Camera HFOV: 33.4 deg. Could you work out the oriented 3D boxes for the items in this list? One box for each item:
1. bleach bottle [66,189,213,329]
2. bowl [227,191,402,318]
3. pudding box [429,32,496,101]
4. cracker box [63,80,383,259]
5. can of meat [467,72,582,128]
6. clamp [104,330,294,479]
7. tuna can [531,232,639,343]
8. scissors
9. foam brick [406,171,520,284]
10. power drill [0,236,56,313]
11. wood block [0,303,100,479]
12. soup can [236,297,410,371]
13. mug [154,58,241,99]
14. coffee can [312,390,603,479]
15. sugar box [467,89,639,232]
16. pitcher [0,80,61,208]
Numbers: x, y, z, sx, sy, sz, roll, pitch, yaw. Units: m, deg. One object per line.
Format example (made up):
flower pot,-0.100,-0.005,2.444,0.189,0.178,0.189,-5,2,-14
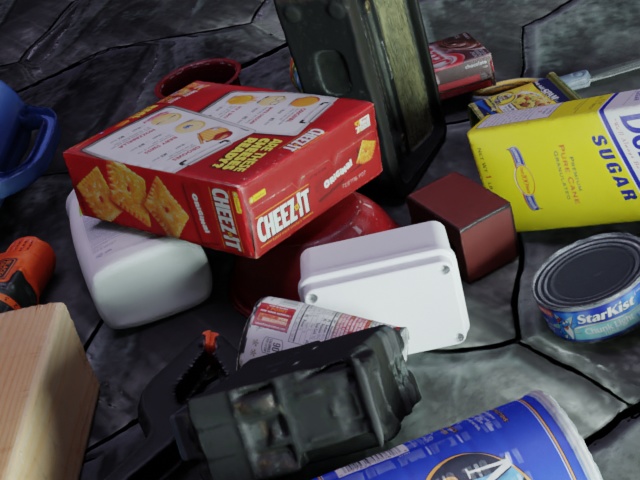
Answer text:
bleach bottle,-0.175,-0.013,0.973,0.102,0.068,0.251,-20,30,-9
bowl,-0.006,0.001,0.881,0.162,0.055,0.162,-11,32,7
pudding box,0.124,-0.176,1.101,0.090,0.039,0.113,-15,21,1
cracker box,-0.081,-0.065,0.889,0.214,0.072,0.163,14,37,39
can of meat,0.187,-0.099,0.951,0.084,0.057,0.102,-19,31,-1
clamp,-0.091,0.135,0.721,0.164,0.036,0.210,-7,31,-3
tuna can,0.194,0.033,0.745,0.086,0.033,0.086,-24,25,11
scissors,0.245,-0.146,1.034,0.202,0.016,0.096,-8,31,15
foam brick,0.113,-0.012,0.849,0.051,0.053,0.078,-28,33,-17
power drill,-0.338,0.067,0.926,0.188,0.057,0.184,-5,29,12
wood block,-0.219,0.143,0.722,0.091,0.090,0.206,-11,32,6
soup can,0.003,0.080,0.717,0.102,0.068,0.068,12,39,13
mug,-0.105,-0.132,1.107,0.117,0.081,0.093,2,36,26
coffee can,0.072,0.152,0.565,0.140,0.103,0.103,-20,32,-7
sugar box,0.207,-0.059,0.808,0.177,0.093,0.048,-5,24,42
pitcher,-0.367,-0.065,1.083,0.149,0.144,0.243,-47,26,25
